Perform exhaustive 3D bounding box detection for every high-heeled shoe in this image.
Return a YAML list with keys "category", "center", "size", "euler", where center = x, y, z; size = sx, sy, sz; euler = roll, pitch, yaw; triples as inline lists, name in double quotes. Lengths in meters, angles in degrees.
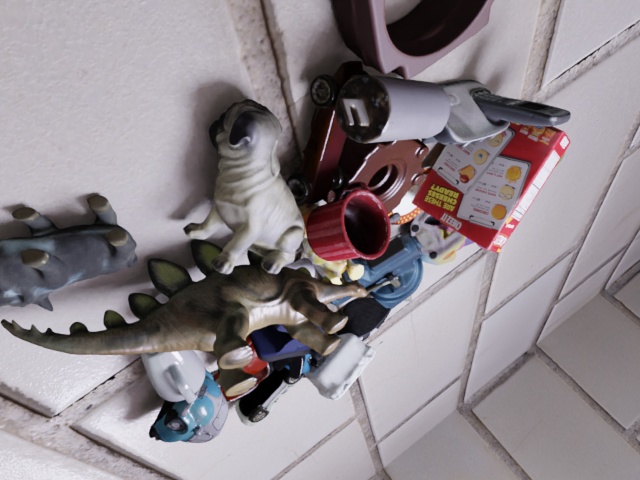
- category: "high-heeled shoe"
  center: [0.052, 0.215, 1.155]
  size: [0.249, 0.086, 0.145]
  euler: [-22, 145, -19]

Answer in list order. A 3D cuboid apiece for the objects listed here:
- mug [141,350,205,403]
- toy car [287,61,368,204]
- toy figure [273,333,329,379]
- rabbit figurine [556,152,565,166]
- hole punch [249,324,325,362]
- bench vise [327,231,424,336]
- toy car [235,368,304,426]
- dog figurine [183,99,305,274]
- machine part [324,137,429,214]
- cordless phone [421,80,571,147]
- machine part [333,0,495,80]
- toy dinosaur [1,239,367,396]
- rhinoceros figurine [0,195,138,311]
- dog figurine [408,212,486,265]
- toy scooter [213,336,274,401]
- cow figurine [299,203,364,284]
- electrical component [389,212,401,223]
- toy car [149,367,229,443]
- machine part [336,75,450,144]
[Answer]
- category: "mug"
  center: [-0.224, 0.189, 0.804]
  size: [0.081, 0.110, 0.107]
  euler: [-27, 134, -12]
- category: "toy car"
  center: [0.008, -0.136, 0.699]
  size: [0.089, 0.053, 0.202]
  euler: [-24, 141, -43]
- category: "toy figure"
  center: [-0.026, 0.185, 0.977]
  size: [0.089, 0.082, 0.180]
  euler: [-42, 177, 15]
- category: "rabbit figurine"
  center: [0.340, -0.139, 1.003]
  size: [0.159, 0.121, 0.170]
  euler: [-20, 158, -42]
- category: "hole punch"
  center: [-0.055, 0.127, 0.888]
  size: [0.116, 0.142, 0.092]
  euler: [-4, 129, -30]
- category: "bench vise"
  center: [0.110, 0.086, 1.026]
  size: [0.223, 0.129, 0.240]
  euler: [-42, 144, 5]
- category: "toy car"
  center: [-0.099, 0.290, 1.085]
  size: [0.201, 0.074, 0.056]
  euler: [-50, 144, 13]
- category: "dog figurine"
  center: [-0.062, -0.067, 0.655]
  size: [0.172, 0.121, 0.190]
  euler: [-12, 132, -53]
- category: "machine part"
  center: [0.085, -0.101, 0.827]
  size: [0.179, 0.056, 0.179]
  euler: [-27, 145, -20]
- category: "cordless phone"
  center: [0.250, -0.177, 0.783]
  size: [0.146, 0.184, 0.088]
  euler: [-19, 119, -33]
- category: "machine part"
  center: [0.112, -0.298, 0.587]
  size: [0.201, 0.087, 0.201]
  euler: [-37, 147, -8]
- category: "toy dinosaur"
  center: [-0.130, 0.094, 0.691]
  size: [0.471, 0.199, 0.105]
  euler: [-9, 136, -35]
- category: "rhinoceros figurine"
  center: [-0.290, 0.024, 0.564]
  size: [0.190, 0.073, 0.112]
  euler: [-22, 154, -32]
- category: "dog figurine"
  center: [0.281, -0.015, 1.096]
  size: [0.191, 0.109, 0.219]
  euler: [-49, 150, 5]
- category: "toy scooter"
  center: [-0.145, 0.229, 0.960]
  size: [0.135, 0.075, 0.183]
  euler: [-30, 150, -23]
- category: "cow figurine"
  center: [-0.001, -0.004, 0.833]
  size: [0.068, 0.098, 0.167]
  euler: [-34, 129, -6]
- category: "electrical component"
  center: [0.085, -0.033, 0.899]
  size: [0.094, 0.063, 0.021]
  euler: [-22, 134, -13]
- category: "toy car"
  center: [-0.209, 0.292, 0.895]
  size: [0.161, 0.103, 0.109]
  euler: [-48, -166, 38]
- category: "machine part"
  center: [0.095, -0.163, 0.670]
  size: [0.243, 0.079, 0.079]
  euler: [-16, 142, -51]
